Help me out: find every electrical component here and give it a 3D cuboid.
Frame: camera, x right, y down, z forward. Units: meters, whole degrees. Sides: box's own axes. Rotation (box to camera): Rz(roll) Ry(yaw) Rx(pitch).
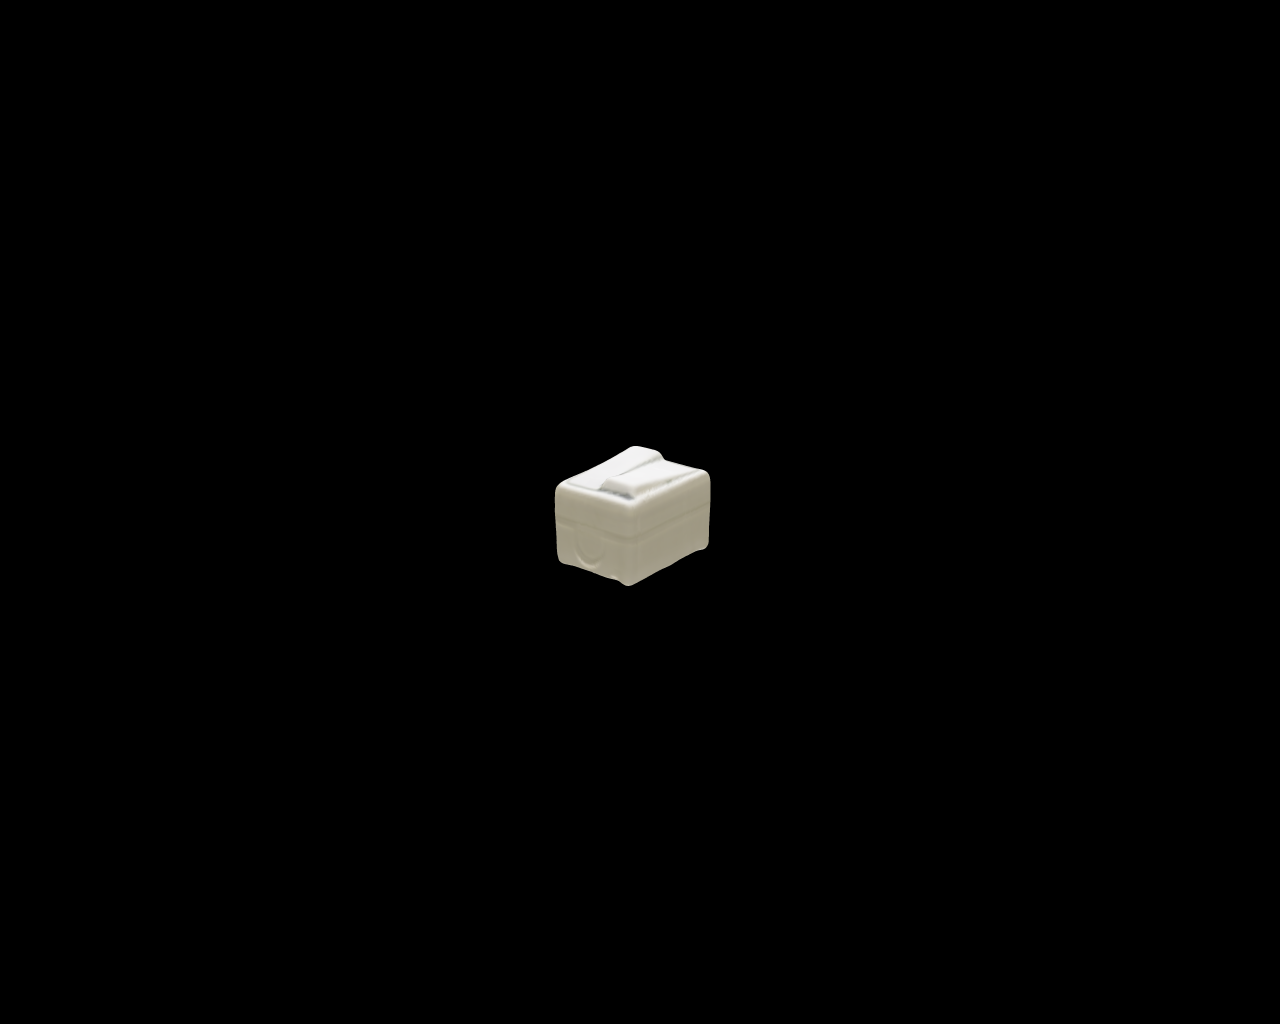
[{"bbox_3d":[0.001,-0.003,0.650,0.062,0.061,0.096,17,28,37],"label":"electrical component"}]
